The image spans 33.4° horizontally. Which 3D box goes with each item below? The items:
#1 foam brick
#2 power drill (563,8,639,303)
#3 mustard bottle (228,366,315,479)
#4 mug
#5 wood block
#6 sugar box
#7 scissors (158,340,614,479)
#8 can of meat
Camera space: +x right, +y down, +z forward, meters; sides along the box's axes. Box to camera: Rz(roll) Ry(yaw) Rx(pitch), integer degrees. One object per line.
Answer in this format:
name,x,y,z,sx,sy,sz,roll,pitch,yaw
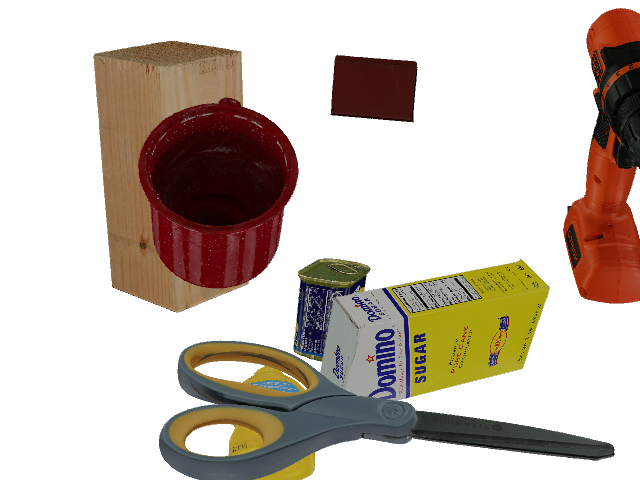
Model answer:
foam brick,0.049,-0.141,0.987,0.078,0.051,0.053,5,16,3
power drill,0.218,-0.049,0.760,0.057,0.188,0.184,3,37,4
mustard bottle,-0.059,0.206,1.257,0.096,0.058,0.191,-3,27,-3
mug,-0.063,-0.033,0.660,0.093,0.117,0.081,4,-31,-4
wood block,-0.125,-0.057,0.907,0.091,0.206,0.090,17,26,38
sugar box,0.090,0.076,0.844,0.176,0.093,0.048,-12,41,-26
scissors,0.017,0.088,0.466,0.202,0.016,0.096,15,34,22
can of meat,0.010,0.070,1.084,0.057,0.084,0.102,9,11,15
